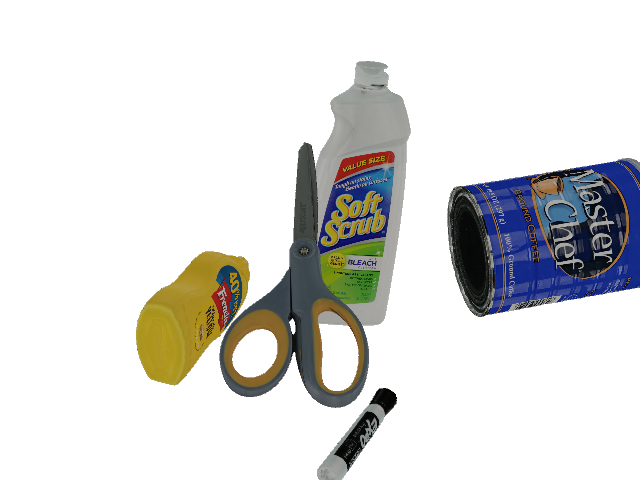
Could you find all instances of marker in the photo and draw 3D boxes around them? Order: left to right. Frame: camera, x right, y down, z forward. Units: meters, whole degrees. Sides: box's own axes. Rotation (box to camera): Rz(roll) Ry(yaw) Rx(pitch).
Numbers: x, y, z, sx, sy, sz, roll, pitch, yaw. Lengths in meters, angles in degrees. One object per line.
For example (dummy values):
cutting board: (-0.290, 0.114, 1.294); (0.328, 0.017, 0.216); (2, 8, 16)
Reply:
marker: (0.031, 0.149, 0.828); (0.020, 0.020, 0.121); (0, 23, 28)

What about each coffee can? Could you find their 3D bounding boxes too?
coffee can: (0.180, -0.003, 0.825); (0.140, 0.103, 0.103); (-9, 1, -8)

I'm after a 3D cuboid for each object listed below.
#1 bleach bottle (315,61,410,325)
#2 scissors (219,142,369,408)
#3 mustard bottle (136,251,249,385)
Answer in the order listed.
bleach bottle: (0.028, -0.045, 1.015); (0.102, 0.251, 0.068); (4, 22, -4)
scissors: (-0.027, 0.020, 0.663); (0.096, 0.202, 0.016); (-14, -38, -7)
mustard bottle: (-0.125, 0.066, 1.137); (0.058, 0.096, 0.191); (10, 29, 19)
